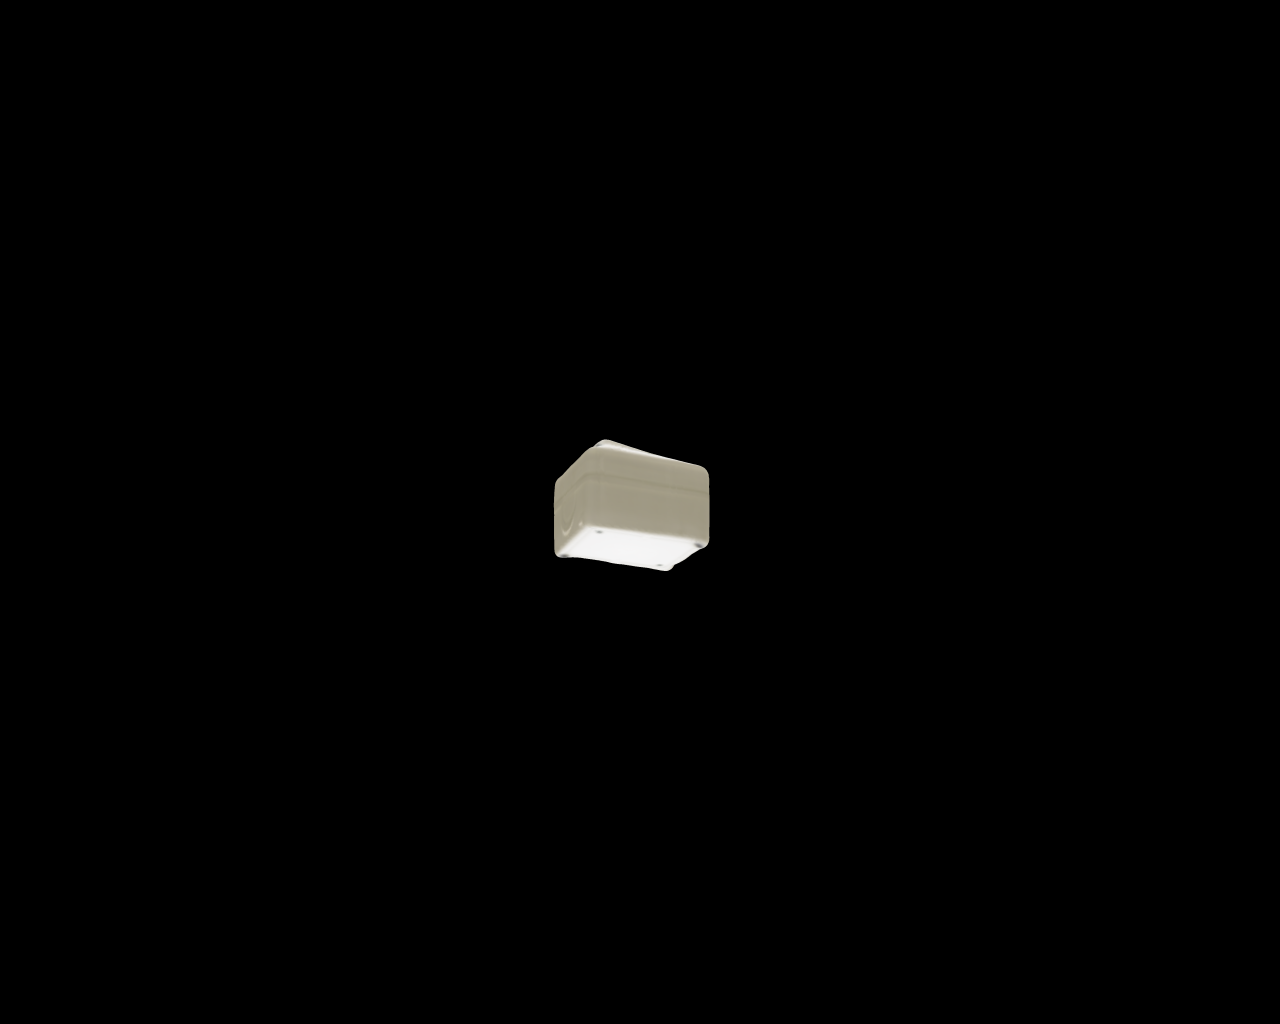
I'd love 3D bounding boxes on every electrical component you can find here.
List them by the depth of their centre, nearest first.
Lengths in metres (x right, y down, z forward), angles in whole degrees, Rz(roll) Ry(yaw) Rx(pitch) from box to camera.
[{"bbox_3d":[0.001,-0.003,0.650,0.096,0.061,0.061,9,-24,-22],"label":"electrical component"}]
